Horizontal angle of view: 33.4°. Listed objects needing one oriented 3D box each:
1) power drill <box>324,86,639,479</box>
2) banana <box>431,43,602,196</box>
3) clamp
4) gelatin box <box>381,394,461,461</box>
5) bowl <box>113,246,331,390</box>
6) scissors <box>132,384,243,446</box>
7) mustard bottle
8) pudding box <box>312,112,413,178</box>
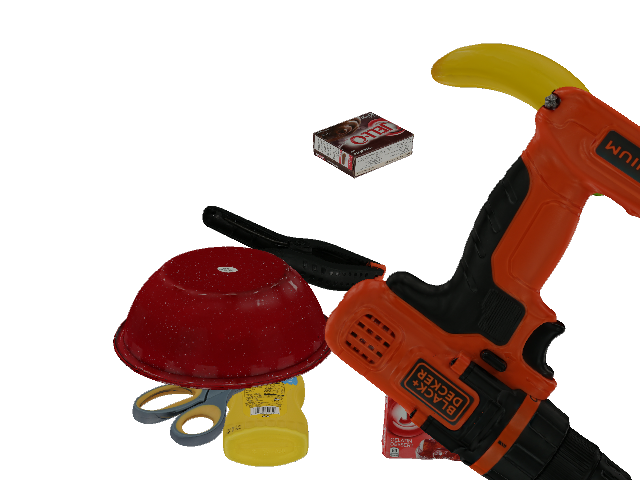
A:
[{"bbox_3d":[0.120,0.034,0.528,0.184,0.188,0.057,36,11,5],"label":"power drill"},{"bbox_3d":[0.159,-0.114,0.832,0.037,0.070,0.198,3,32,-43],"label":"banana"},{"bbox_3d":[-0.031,0.021,1.145,0.210,0.036,0.164,16,18,-6],"label":"clamp"},{"bbox_3d":[0.095,0.136,0.842,0.089,0.073,0.030,3,22,2],"label":"gelatin box"},{"bbox_3d":[-0.068,0.046,0.767,0.162,0.055,0.162,1,21,-1],"label":"bowl"},{"bbox_3d":[-0.079,0.149,1.027,0.201,0.016,0.096,-11,32,-28],"label":"scissors"},{"bbox_3d":[-0.066,0.187,1.265,0.096,0.058,0.191,-3,27,-2],"label":"mustard bottle"},{"bbox_3d":[0.059,-0.134,1.482,0.113,0.039,0.090,-26,40,-32],"label":"pudding box"}]
